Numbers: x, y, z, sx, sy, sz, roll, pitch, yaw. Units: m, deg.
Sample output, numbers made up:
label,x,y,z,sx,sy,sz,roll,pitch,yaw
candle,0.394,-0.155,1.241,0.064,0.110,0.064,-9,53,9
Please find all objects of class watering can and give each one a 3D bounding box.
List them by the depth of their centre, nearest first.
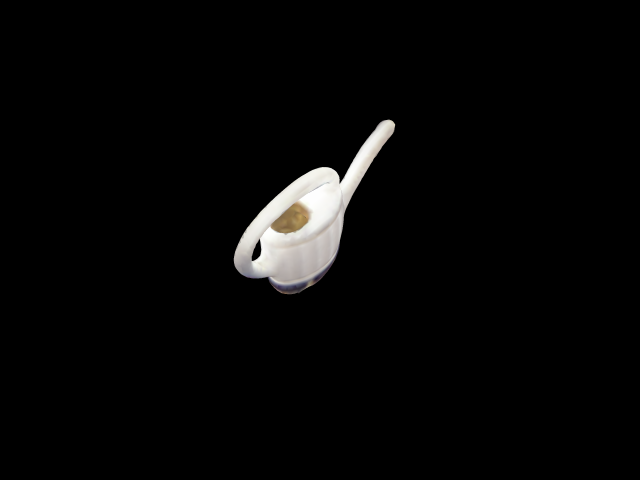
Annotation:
label,x,y,z,sx,sy,sz,roll,pitch,yaw
watering can,0.003,-0.043,0.850,0.105,0.352,0.219,39,-26,24
